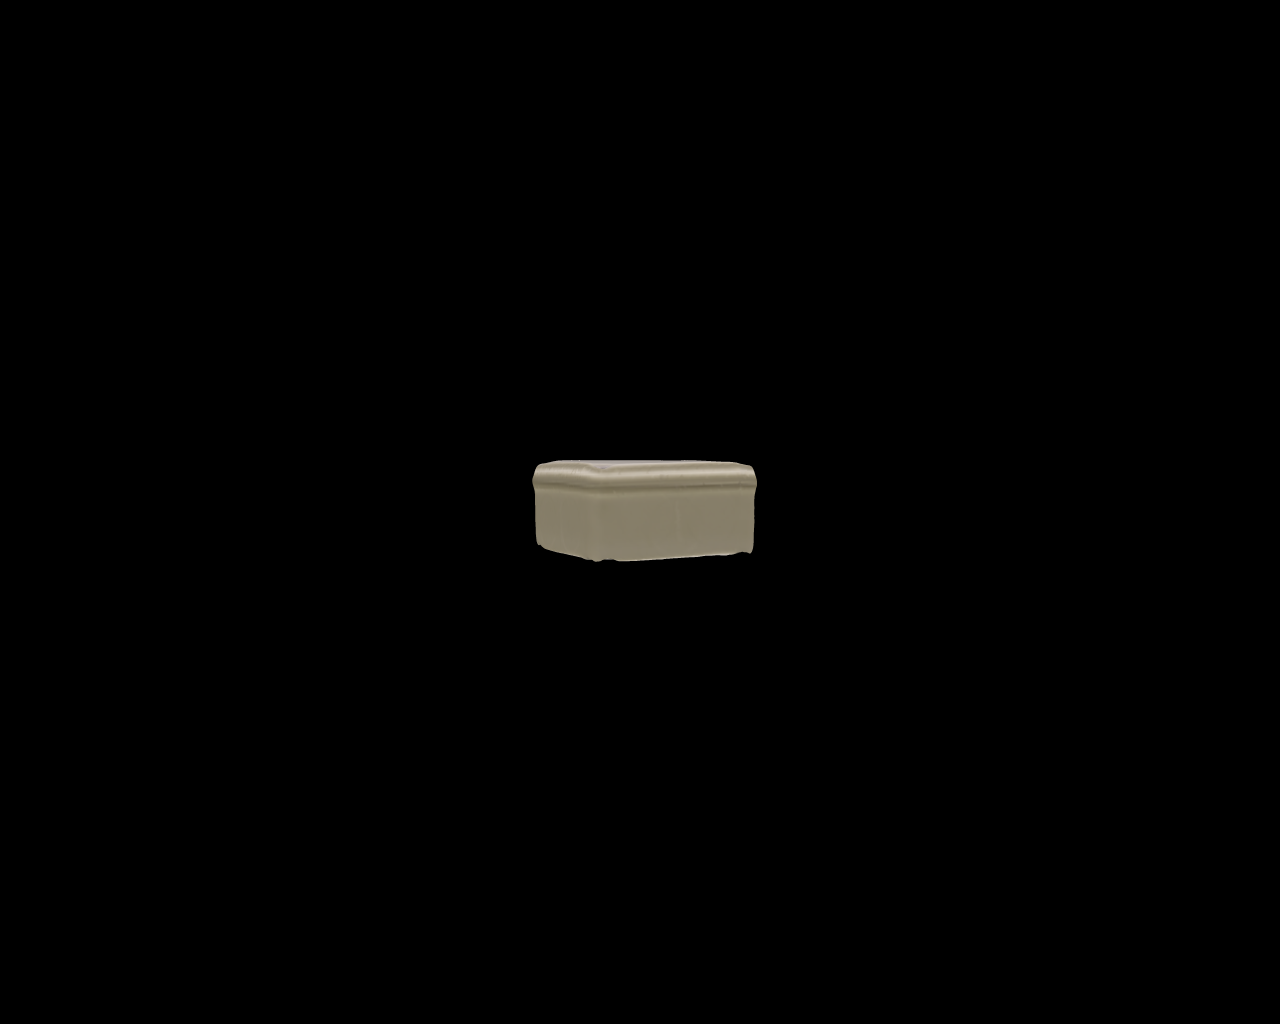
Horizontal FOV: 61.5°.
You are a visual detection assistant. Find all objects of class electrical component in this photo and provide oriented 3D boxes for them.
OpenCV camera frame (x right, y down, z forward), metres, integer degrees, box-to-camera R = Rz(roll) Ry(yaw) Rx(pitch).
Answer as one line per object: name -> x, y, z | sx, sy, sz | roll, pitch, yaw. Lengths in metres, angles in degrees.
electrical component -> 0.001, -0.003, 0.650 | 0.109, 0.056, 0.108 | -2, 4, -23
